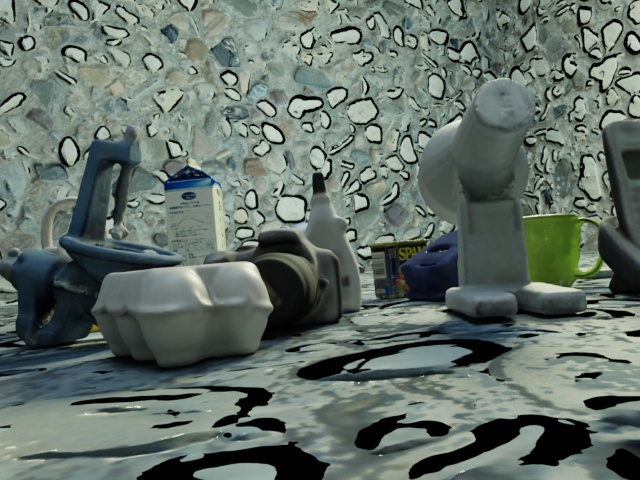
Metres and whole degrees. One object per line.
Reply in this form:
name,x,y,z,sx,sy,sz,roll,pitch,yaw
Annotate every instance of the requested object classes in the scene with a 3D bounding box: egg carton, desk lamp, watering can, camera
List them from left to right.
watering can,-0.359,0.030,0.855,0.101,0.194,0.172,-3,-3,-41
egg carton,-0.109,0.055,0.450,0.107,0.069,0.149,-3,-3,-39
camera,-0.054,0.039,0.557,0.143,0.101,0.137,-5,-2,5
desk lamp,0.172,-0.037,0.570,0.118,0.213,0.203,-5,-2,1

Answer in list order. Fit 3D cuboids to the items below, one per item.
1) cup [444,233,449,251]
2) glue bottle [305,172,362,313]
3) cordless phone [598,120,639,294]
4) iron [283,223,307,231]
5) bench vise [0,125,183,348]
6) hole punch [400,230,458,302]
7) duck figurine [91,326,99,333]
cup,0.284,0.030,1.032,0.117,0.095,0.092,-7,-3,41
glue bottle,0.006,0.002,0.697,0.078,0.173,0.037,-5,-2,4
cordless phone,0.368,-0.039,0.604,0.148,0.185,0.094,-4,-2,-15
iron,-0.030,0.033,0.993,0.118,0.141,0.259,-6,-2,22
bench vise,-0.240,-0.003,0.586,0.207,0.220,0.121,-5,-2,-5
hole punch,0.168,0.032,0.762,0.101,0.091,0.108,-4,-2,-27
duck figurine,-0.304,0.076,0.752,0.077,0.086,0.105,-5,-2,5
